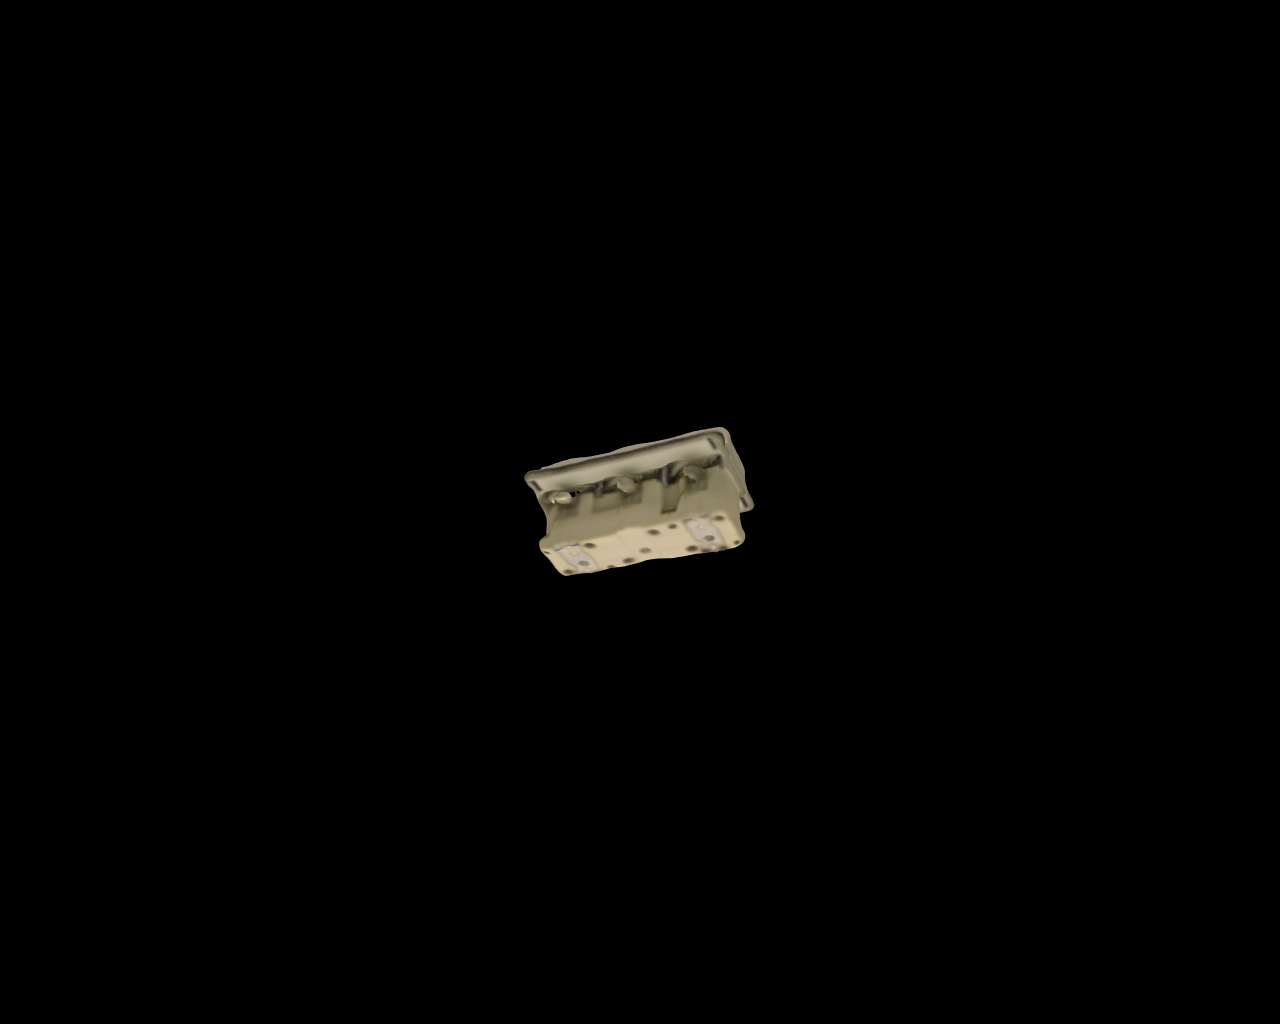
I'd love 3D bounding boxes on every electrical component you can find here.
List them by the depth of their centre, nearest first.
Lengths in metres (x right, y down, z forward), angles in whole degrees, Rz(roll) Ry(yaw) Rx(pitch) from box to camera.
[{"bbox_3d":[0.001,-0.003,0.650,0.121,0.063,0.078,-11,-35,16],"label":"electrical component"}]
